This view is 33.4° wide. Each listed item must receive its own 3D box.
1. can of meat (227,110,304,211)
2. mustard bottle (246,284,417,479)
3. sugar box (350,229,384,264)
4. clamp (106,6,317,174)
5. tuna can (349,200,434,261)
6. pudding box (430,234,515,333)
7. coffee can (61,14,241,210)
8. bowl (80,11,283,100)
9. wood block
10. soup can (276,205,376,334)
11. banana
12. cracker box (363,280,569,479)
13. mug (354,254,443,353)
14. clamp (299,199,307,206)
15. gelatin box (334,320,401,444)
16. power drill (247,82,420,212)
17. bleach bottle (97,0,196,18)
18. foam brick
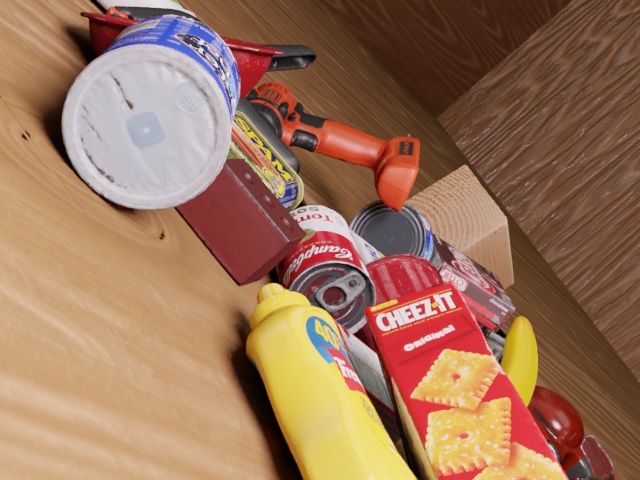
[{"bbox_3d":[-0.069,-0.054,0.849,0.102,0.057,0.083,49,15,4],"label":"can of meat"},{"bbox_3d":[0.000,0.095,0.631,0.096,0.058,0.192,50,7,-46],"label":"mustard bottle"},{"bbox_3d":[0.082,0.068,1.024,0.176,0.048,0.093,40,15,-40],"label":"sugar box"},{"bbox_3d":[-0.094,-0.160,0.966,0.210,0.036,0.164,29,45,-14],"label":"clamp"},{"bbox_3d":[0.072,0.003,1.095,0.086,0.086,0.033,55,12,23],"label":"tuna can"},{"bbox_3d":[0.149,0.043,1.116,0.090,0.039,0.113,34,11,-10],"label":"pudding box"},{"bbox_3d":[-0.107,-0.089,0.710,0.102,0.103,0.140,46,13,-15],"label":"coffee can"},{"bbox_3d":[-0.113,-0.140,0.850,0.162,0.055,0.162,11,11,-2],"label":"bowl"},{"bbox_3d":[0.170,0.007,1.283,0.090,0.091,0.206,57,-2,25],"label":"wood block"},{"bbox_3d":[0.000,0.023,0.825,0.068,0.068,0.102,43,13,-26],"label":"soup can"},{"bbox_3d":[0.173,0.139,1.016,0.197,0.037,0.069,-34,102,-52],"label":"banana"},{"bbox_3d":[0.100,0.151,0.641,0.214,0.072,0.164,-112,-176,-55],"label":"cracker box"},{"bbox_3d":[0.069,0.081,0.869,0.081,0.093,0.117,-111,-164,-51],"label":"mug"},{"bbox_3d":[-0.006,0.001,0.944,0.171,0.039,0.120,51,16,8],"label":"clamp"},{"bbox_3d":[0.023,0.100,0.765,0.089,0.030,0.073,41,16,-39],"label":"gelatin box"},{"bbox_3d":[0.003,-0.092,1.053,0.187,0.057,0.184,22,25,-2],"label":"power drill"},{"bbox_3d":[-0.181,-0.238,0.997,0.250,0.068,0.102,48,13,-15],"label":"bleach bottle"},{"bbox_3d":[-0.056,-0.014,0.777,0.078,0.051,0.053,50,13,4],"label":"foam brick"}]
